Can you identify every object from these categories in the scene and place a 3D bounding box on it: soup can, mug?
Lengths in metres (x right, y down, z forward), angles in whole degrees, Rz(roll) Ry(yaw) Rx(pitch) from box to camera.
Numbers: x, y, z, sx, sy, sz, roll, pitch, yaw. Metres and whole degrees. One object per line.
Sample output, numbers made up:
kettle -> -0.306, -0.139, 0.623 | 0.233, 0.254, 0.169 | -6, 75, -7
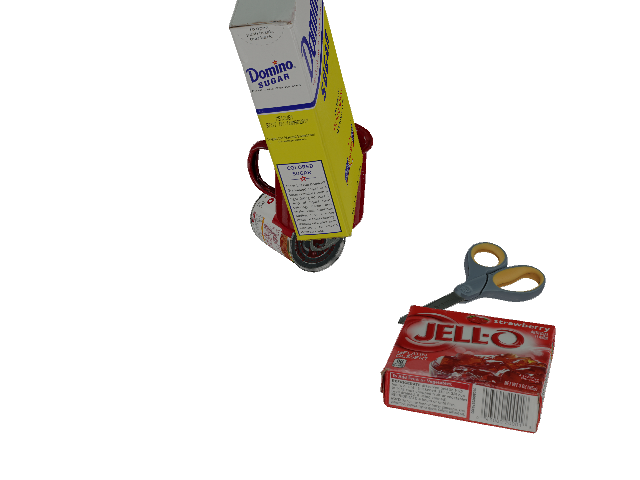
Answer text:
soup can -> -0.026, -0.013, 1.179 | 0.068, 0.068, 0.102 | 0, 18, -31
mug -> -0.012, -0.058, 0.968 | 0.117, 0.081, 0.093 | 10, 32, 15

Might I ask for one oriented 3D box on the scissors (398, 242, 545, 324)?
scissors -> 0.143, 0.041, 1.098 | 0.201, 0.016, 0.096 | -6, 40, -29

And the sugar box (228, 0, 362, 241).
sugar box -> -0.011, -0.095, 0.708 | 0.048, 0.176, 0.093 | -3, 44, 12

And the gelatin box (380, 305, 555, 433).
gelatin box -> 0.086, 0.071, 0.615 | 0.089, 0.030, 0.073 | 8, 28, 15
